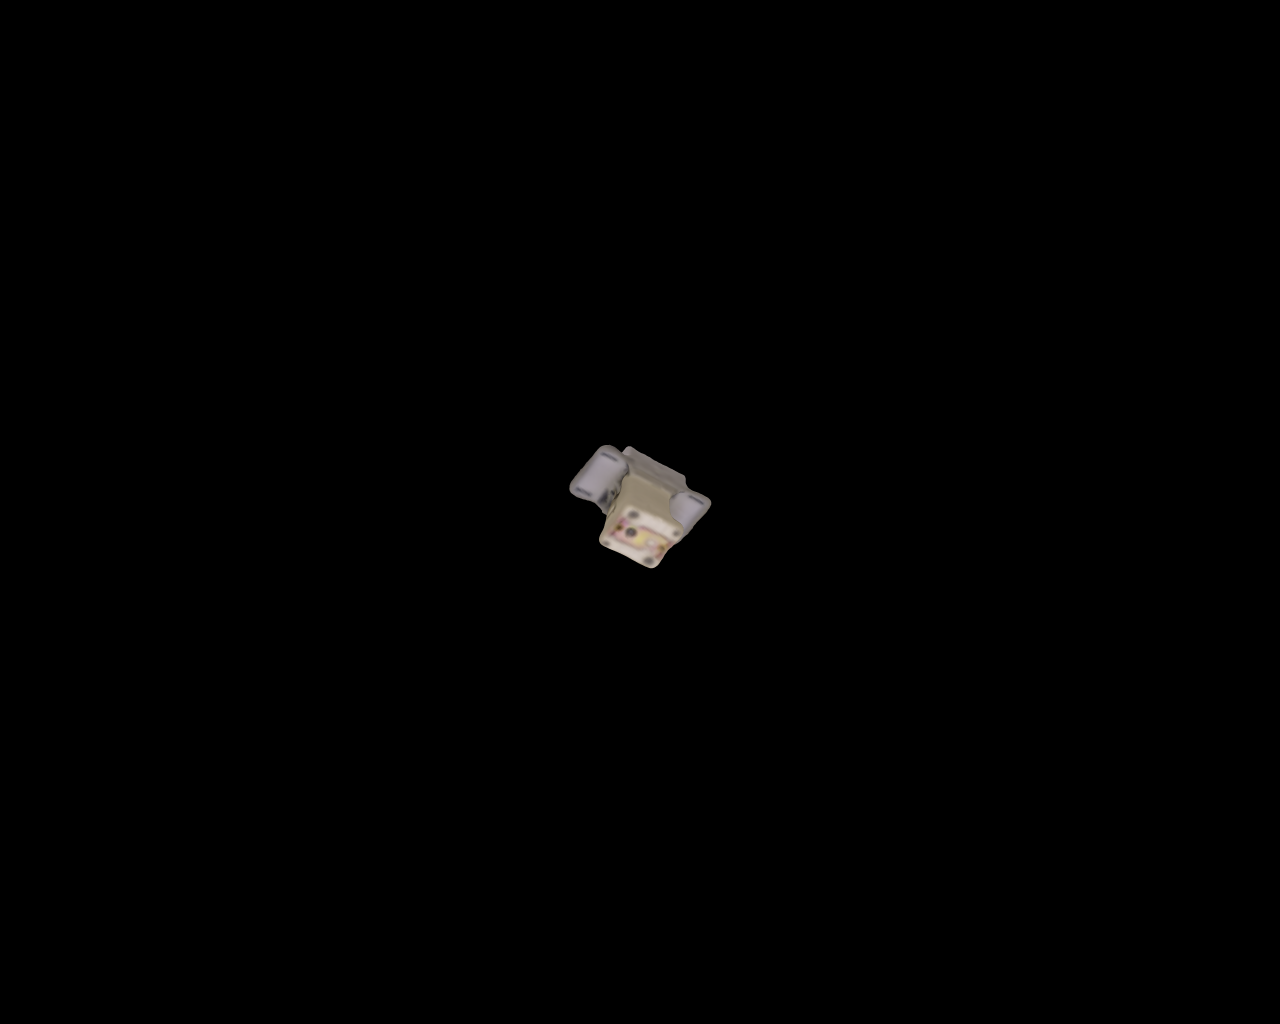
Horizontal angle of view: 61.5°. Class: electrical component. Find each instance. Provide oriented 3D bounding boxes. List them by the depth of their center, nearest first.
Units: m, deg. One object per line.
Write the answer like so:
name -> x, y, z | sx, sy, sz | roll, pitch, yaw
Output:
electrical component -> 0.001, -0.003, 0.650 | 0.081, 0.042, 0.064 | 27, 33, -19
